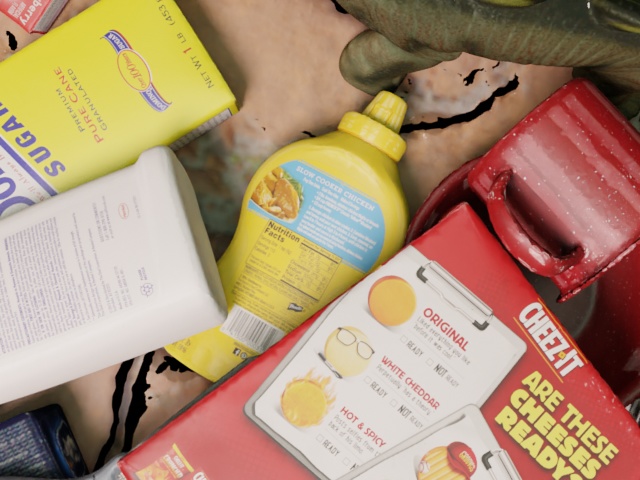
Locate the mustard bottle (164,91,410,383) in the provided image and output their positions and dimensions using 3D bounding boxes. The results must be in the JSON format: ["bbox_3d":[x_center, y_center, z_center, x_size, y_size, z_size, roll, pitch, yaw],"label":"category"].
[{"bbox_3d":[-0.004,0.001,0.610,0.096,0.058,0.191,29,88,11],"label":"mustard bottle"}]

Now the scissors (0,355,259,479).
[{"bbox_3d":[-0.124,0.119,0.564,0.096,0.016,0.202,35,91,-13],"label":"scissors"}]

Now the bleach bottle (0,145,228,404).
[{"bbox_3d":[-0.181,0.038,0.569,0.251,0.068,0.102,-19,69,2],"label":"bleach bottle"}]

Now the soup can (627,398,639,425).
[{"bbox_3d":[0.227,0.120,0.605,0.102,0.068,0.068,17,87,-1],"label":"soup can"}]

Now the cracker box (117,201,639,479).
[{"bbox_3d":[0.034,0.111,0.538,0.213,0.072,0.164,-37,87,-7],"label":"cracker box"}]

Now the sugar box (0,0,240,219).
[{"bbox_3d":[-0.145,-0.069,0.618,0.176,0.048,0.093,-33,89,-3],"label":"sugar box"}]

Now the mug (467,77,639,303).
[{"bbox_3d":[0.123,-0.023,0.536,0.081,0.093,0.117,49,48,7],"label":"mug"}]

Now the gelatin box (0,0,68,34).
[{"bbox_3d":[-0.169,-0.177,0.621,0.073,0.030,0.089,38,102,0],"label":"gelatin box"}]

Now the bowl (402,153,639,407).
[{"bbox_3d":[0.122,0.027,0.613,0.162,0.055,0.162,0,87,-1],"label":"bowl"}]
